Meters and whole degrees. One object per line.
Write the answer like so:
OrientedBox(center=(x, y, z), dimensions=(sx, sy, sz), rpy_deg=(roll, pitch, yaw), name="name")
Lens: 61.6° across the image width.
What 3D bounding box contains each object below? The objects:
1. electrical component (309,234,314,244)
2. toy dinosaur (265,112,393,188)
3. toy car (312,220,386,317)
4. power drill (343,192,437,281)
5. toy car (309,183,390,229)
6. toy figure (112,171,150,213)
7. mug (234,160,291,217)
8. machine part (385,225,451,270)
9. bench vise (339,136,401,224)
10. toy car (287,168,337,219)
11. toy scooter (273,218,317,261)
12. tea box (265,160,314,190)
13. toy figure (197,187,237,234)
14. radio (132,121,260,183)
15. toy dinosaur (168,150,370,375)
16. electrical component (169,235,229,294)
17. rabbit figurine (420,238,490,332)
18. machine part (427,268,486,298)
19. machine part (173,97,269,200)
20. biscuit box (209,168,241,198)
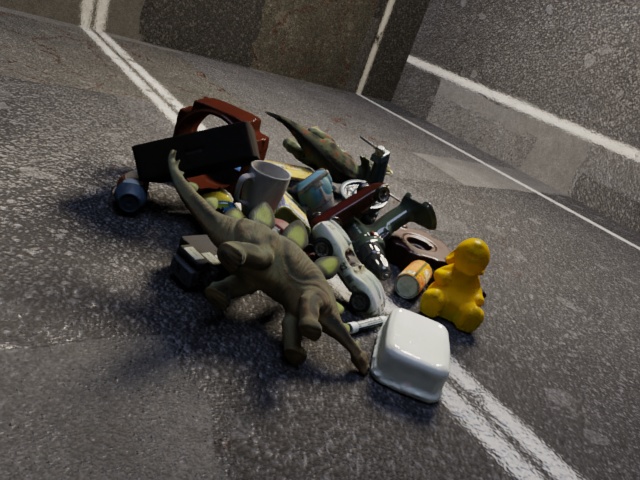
OrientedBox(center=(-0.002, -0.004, 1.178), dimensions=(0.063, 0.021, 0.094), rpy_deg=(5, 26, -32), name="electrical component")
OrientedBox(center=(0.031, -0.220, 1.469), dimensions=(0.404, 0.131, 0.192), rpy_deg=(21, 9, -42), name="toy dinosaur")
OrientedBox(center=(0.055, 0.052, 0.979), dimensions=(0.202, 0.056, 0.073), rpy_deg=(55, 23, 6), name="toy car")
OrientedBox(center=(0.152, -0.011, 1.170), dimensions=(0.207, 0.085, 0.232), rpy_deg=(-33, 36, -12), name="power drill")
OrientedBox(center=(0.068, -0.068, 1.177), dimensions=(0.202, 0.053, 0.089), rpy_deg=(-32, 20, -21), name="toy car")
OrientedBox(center=(-0.366, -0.100, 1.053), dimensions=(0.064, 0.058, 0.155), rpy_deg=(38, 12, -27), name="toy figure")
OrientedBox(center=(-0.118, -0.088, 1.034), dimensions=(0.081, 0.107, 0.109), rpy_deg=(35, 28, 28), name="mug")
OrientedBox(center=(0.226, 0.025, 1.262), dimensions=(0.179, 0.056, 0.179), rpy_deg=(18, 24, -8), name="machine part")
OrientedBox(center=(0.128, -0.131, 1.320), dimensions=(0.129, 0.240, 0.223), rpy_deg=(35, 43, 24), name="bench vise")
OrientedBox(center=(-0.022, -0.093, 1.253), dimensions=(0.109, 0.162, 0.103), rpy_deg=(-37, 96, -25), name="toy car")
OrientedBox(center=(-0.047, 0.009, 1.042), dimensions=(0.184, 0.075, 0.135), rpy_deg=(30, 26, 9), name="toy scooter")
OrientedBox(center=(-0.086, -0.150, 1.376), dimensions=(0.169, 0.068, 0.098), rpy_deg=(7, 26, -31), name="tea box")
OrientedBox(center=(-0.200, -0.048, 1.033), dimensions=(0.089, 0.082, 0.180), rpy_deg=(12, 24, -25), name="toy figure")
OrientedBox(center=(-0.234, -0.169, 1.058), dimensions=(0.230, 0.073, 0.131), rpy_deg=(-10, 3, 3), name="radio")
OrientedBox(center=(-0.091, 0.030, 0.825), dimensions=(0.471, 0.105, 0.198), rpy_deg=(43, 30, 1), name="toy dinosaur")
OrientedBox(center=(-0.176, 0.041, 0.891), dimensions=(0.134, 0.058, 0.115), rpy_deg=(-6, 32, -45), name="electrical component")
OrientedBox(center=(0.288, 0.072, 1.060), dimensions=(0.122, 0.173, 0.162), rpy_deg=(23, 27, 16), name="rabbit figurine")
OrientedBox(center=(0.298, 0.096, 1.185), dimensions=(0.139, 0.039, 0.084), rpy_deg=(12, 29, -23), name="machine part")
OrientedBox(center=(-0.229, -0.199, 1.197), dimensions=(0.202, 0.200, 0.087), rpy_deg=(25, 25, 11), name="machine part")
OrientedBox(center=(-0.194, -0.146, 1.285), dimensions=(0.203, 0.062, 0.059), rpy_deg=(27, 22, 15), name="biscuit box")
